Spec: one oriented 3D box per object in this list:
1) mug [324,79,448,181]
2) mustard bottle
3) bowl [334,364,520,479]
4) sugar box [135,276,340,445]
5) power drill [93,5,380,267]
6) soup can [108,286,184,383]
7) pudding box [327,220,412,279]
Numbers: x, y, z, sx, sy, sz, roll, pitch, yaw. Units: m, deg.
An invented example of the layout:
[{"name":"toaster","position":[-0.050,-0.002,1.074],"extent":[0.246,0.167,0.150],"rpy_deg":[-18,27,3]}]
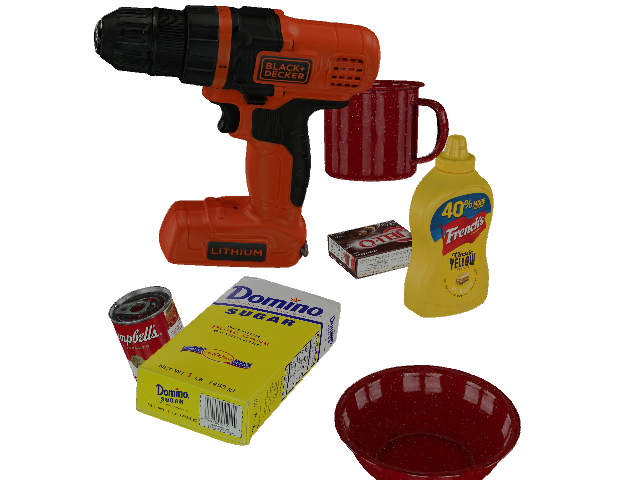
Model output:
[{"name":"mug","position":[0.055,-0.096,0.927],"extent":[0.117,0.081,0.093],"rpy_deg":[5,13,23]},{"name":"mustard bottle","position":[0.138,-0.018,1.129],"extent":[0.096,0.192,0.058],"rpy_deg":[-11,24,-27]},{"name":"bowl","position":[0.093,0.176,0.940],"extent":[0.162,0.055,0.162],"rpy_deg":[-1,27,0]},{"name":"sugar box","position":[-0.059,0.087,0.835],"extent":[0.093,0.048,0.176],"rpy_deg":[15,29,17]},{"name":"power drill","position":[-0.064,-0.069,0.723],"extent":[0.184,0.188,0.057],"rpy_deg":[3,38,-13]},{"name":"soup can","position":[-0.175,0.109,1.126],"extent":[0.068,0.102,0.068],"rpy_deg":[-13,27,6]},{"name":"pudding box","position":[0.079,0.012,1.522],"extent":[0.113,0.039,0.090],"rpy_deg":[-15,27,-21]}]
